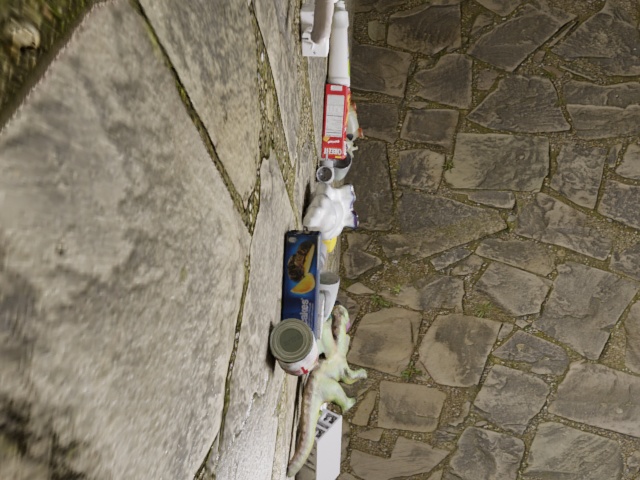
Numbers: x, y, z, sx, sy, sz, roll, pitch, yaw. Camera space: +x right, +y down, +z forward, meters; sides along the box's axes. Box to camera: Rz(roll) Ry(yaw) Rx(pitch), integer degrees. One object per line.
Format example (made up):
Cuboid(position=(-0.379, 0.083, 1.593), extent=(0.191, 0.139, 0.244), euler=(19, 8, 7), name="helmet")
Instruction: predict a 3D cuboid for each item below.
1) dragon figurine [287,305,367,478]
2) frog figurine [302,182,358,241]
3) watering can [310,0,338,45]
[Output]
Cuboid(position=(-0.008, 0.297, 1.182), extent=(0.418, 0.121, 0.239), euler=(-50, 124, -54), name="dragon figurine")
Cuboid(position=(0.004, -0.059, 1.163), extent=(0.161, 0.124, 0.134), euler=(-25, 136, -44), name="frog figurine")
Cuboid(position=(0.016, -0.478, 0.813), extent=(0.219, 0.104, 0.356), euler=(87, 7, -48), name="watering can")
